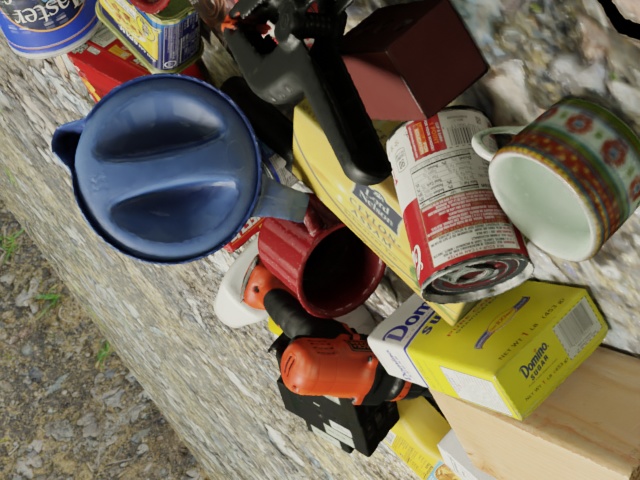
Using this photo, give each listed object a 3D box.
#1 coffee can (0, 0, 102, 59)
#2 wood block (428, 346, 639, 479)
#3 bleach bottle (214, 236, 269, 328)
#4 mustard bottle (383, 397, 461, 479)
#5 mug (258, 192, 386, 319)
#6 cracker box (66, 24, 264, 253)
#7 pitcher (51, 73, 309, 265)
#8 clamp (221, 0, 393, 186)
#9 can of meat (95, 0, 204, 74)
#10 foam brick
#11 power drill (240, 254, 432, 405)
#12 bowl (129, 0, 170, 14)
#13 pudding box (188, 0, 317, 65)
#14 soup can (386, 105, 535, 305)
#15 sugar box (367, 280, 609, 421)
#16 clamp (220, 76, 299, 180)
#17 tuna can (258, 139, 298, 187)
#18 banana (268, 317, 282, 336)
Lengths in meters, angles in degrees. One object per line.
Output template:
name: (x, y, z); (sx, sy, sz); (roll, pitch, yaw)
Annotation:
coffee can: (-0.277, -0.259, 1.016); (0.103, 0.102, 0.140); (36, 157, 36)
wood block: (0.183, 0.132, 0.740); (0.090, 0.090, 0.206); (58, 161, -23)
bleach bottle: (-0.070, 0.049, 1.178); (0.068, 0.102, 0.251); (44, 168, -1)
mustard bottle: (0.130, 0.229, 1.101); (0.192, 0.058, 0.096); (44, 154, 18)
mug: (-0.006, 0.001, 0.921); (0.082, 0.093, 0.117); (37, 163, 47)
cracker box: (-0.151, -0.105, 1.076); (0.164, 0.072, 0.213); (32, 155, 45)
pitcher: (-0.108, -0.049, 0.851); (0.149, 0.145, 0.243); (59, 176, -5)
clamp: (-0.001, -0.134, 0.620); (0.210, 0.036, 0.164); (33, 113, 58)
can of meat: (-0.143, -0.200, 0.894); (0.102, 0.057, 0.084); (46, 159, 10)
foam brick: (0.049, -0.106, 0.637); (0.051, 0.053, 0.078); (57, 160, -22)
power drill: (0.022, 0.080, 0.972); (0.184, 0.057, 0.188); (9, -158, -33)
bowl: (-0.097, -0.229, 0.681); (0.162, 0.055, 0.162); (39, 137, 50)
pudding box: (-0.046, -0.167, 0.762); (0.090, 0.039, 0.114); (53, 162, -13)
soup can: (0.082, -0.021, 0.640); (0.068, 0.068, 0.102); (99, 161, -67)
sugar box: (0.114, 0.068, 0.768); (0.048, 0.093, 0.176); (57, 160, -20)
clamp: (-0.015, -0.070, 0.860); (0.171, 0.039, 0.120); (42, -175, -11)
tuna can: (-0.055, -0.078, 0.964); (0.086, 0.033, 0.086); (43, 161, 19)
banana: (-0.014, 0.109, 1.242); (0.069, 0.037, 0.198); (39, 169, -27)
